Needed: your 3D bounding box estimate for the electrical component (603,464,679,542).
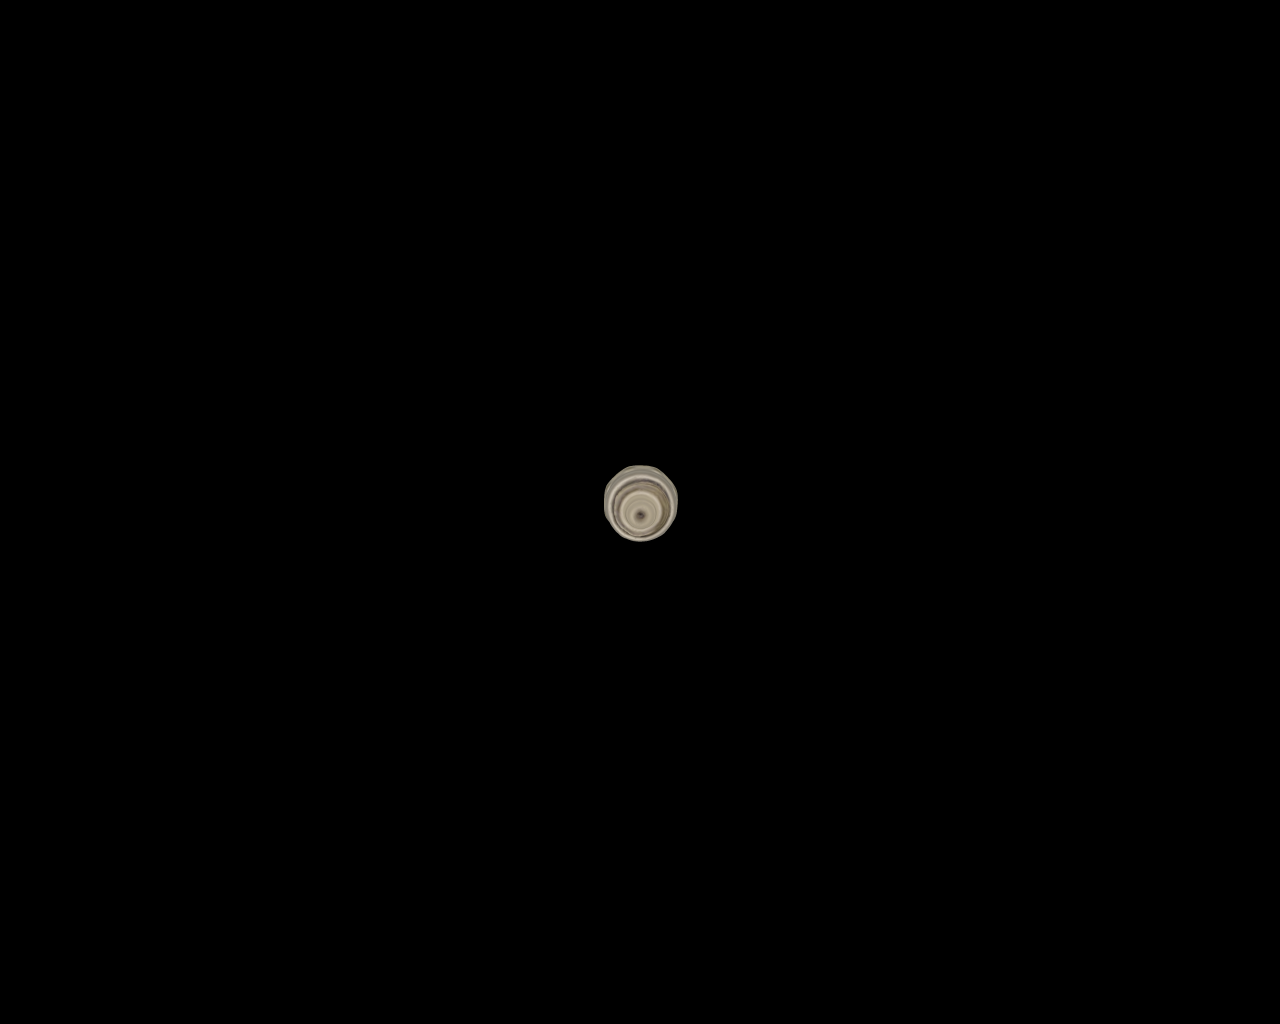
[{"bbox_3d":[0.001,-0.003,0.650,0.048,0.048,0.062,0,9,0],"label":"electrical component"}]
